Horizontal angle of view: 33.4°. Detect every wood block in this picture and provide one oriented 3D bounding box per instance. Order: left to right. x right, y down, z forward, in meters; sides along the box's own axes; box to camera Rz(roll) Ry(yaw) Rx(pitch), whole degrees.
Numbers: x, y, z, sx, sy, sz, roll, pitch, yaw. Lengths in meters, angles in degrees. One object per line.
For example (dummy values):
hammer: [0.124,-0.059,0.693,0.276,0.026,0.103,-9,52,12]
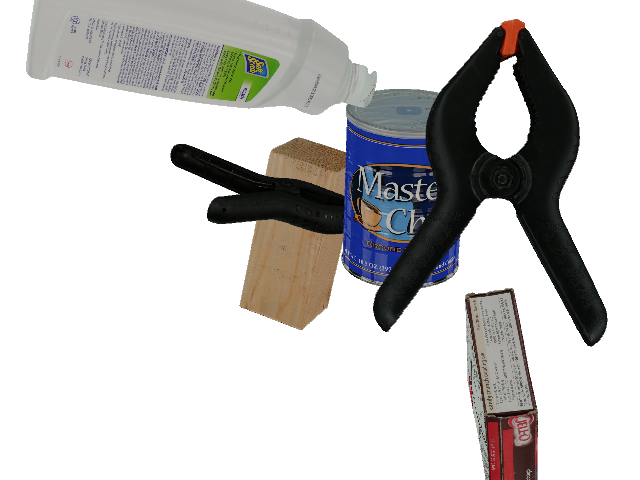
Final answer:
wood block: [-0.025,-0.010,1.310,0.090,0.206,0.090,19,22,16]

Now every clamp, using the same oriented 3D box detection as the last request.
clamp: [-0.042,-0.038,1.071,0.209,0.036,0.165,14,20,-20]
clamp: [0.083,-0.026,0.556,0.120,0.171,0.039,-5,-1,-3]

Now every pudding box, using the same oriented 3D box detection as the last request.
pudding box: [0.125,0.104,0.740,0.039,0.090,0.113,-7,43,3]

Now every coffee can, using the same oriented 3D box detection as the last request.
coffee can: [0.070,-0.045,0.896,0.103,0.140,0.103,1,27,-1]

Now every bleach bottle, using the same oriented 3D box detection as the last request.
bleach bottle: [-0.083,-0.138,0.790,0.250,0.068,0.103,13,-34,-12]
